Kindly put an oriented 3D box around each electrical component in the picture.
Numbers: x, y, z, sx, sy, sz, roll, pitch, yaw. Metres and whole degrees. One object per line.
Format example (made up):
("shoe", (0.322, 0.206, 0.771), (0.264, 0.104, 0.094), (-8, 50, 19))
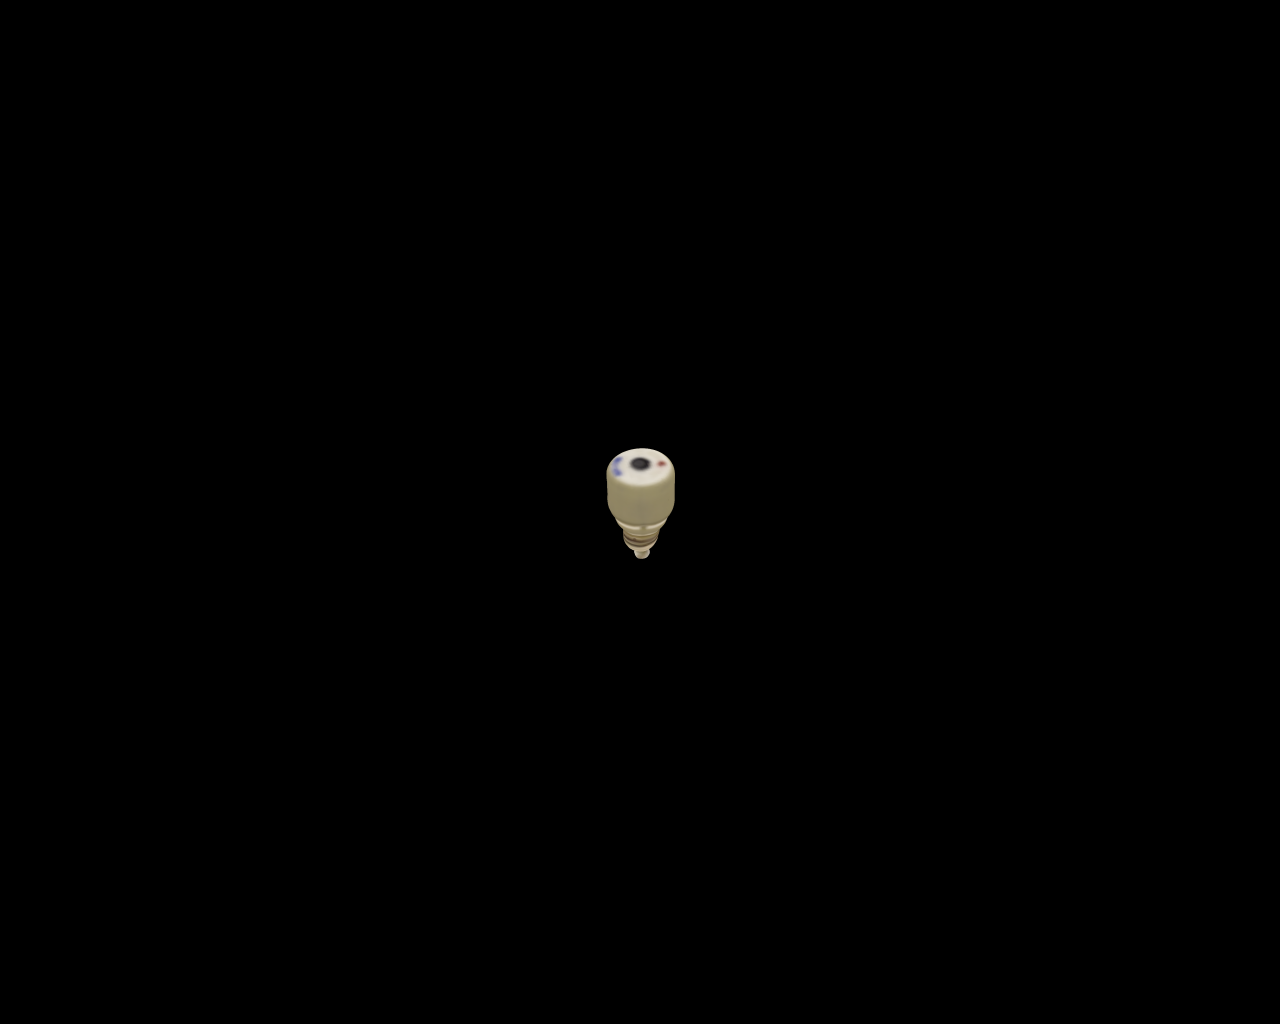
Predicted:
("electrical component", (0.001, -0.003, 0.650), (0.040, 0.078, 0.040), (0, 41, 0))
